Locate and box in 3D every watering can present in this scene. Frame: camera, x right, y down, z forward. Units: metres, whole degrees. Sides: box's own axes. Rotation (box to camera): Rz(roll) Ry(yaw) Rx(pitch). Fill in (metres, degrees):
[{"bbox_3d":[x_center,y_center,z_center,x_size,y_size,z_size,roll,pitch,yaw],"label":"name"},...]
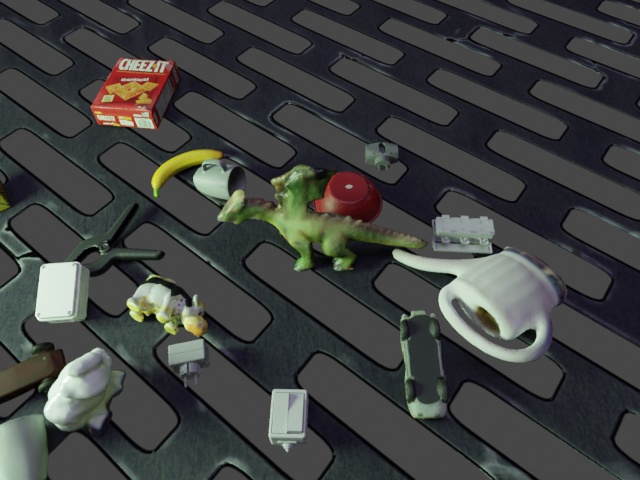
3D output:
[{"bbox_3d":[0.321,0.084,1.015,0.226,0.101,0.354,-27,49,-18],"label":"watering can"}]

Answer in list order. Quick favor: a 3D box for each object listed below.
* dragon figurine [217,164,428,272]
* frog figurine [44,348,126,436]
[{"bbox_3d":[0.003,-0.051,1.021,0.410,0.237,0.125,-4,53,9],"label":"dragon figurine"},{"bbox_3d":[-0.409,0.245,0.873,0.123,0.156,0.140,24,59,19],"label":"frog figurine"}]
